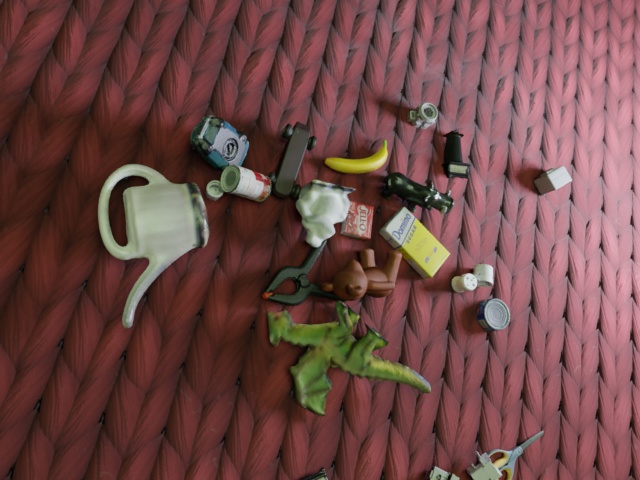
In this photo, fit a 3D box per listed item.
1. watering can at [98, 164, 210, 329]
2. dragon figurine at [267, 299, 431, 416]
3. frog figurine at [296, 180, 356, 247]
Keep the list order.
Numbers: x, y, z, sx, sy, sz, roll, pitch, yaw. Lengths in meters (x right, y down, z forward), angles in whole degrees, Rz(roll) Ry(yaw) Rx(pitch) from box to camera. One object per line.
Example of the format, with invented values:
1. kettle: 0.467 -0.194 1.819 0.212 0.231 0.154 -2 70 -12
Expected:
1. watering can: -0.345 -0.002 1.100 0.225 0.102 0.351 -8 77 -22
2. dragon figurine: 0.046 0.291 1.186 0.410 0.122 0.244 44 83 -2
3. frog figurine: 0.004 -0.063 1.254 0.137 0.123 0.159 9 98 -43
